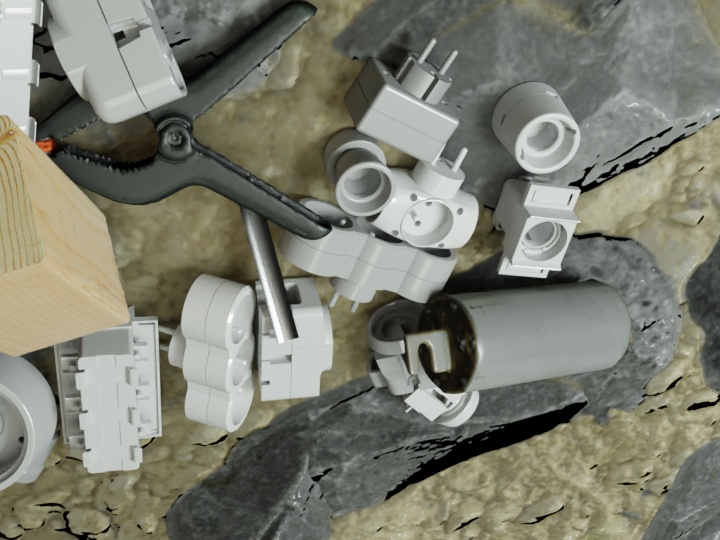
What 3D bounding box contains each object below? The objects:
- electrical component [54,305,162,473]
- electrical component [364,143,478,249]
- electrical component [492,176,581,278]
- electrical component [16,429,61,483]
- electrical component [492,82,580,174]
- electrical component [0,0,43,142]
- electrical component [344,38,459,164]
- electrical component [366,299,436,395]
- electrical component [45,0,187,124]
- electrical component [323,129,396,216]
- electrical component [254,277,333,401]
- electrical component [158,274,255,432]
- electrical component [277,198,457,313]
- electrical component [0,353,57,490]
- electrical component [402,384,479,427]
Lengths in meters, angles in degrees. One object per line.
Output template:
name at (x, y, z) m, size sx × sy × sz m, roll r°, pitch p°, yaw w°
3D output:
electrical component at (-0.197, 0.096, 0.844) m, size 0.079 × 0.063 × 0.121 m, roll -3°, pitch 125°, yaw -12°
electrical component at (0.054, -0.061, 0.808) m, size 0.077 × 0.044 × 0.079 m, roll 15°, pitch 119°, yaw -24°
electrical component at (0.134, -0.037, 0.833) m, size 0.042 × 0.063 × 0.081 m, roll 6°, pitch 122°, yaw -17°
electrical component at (-0.270, 0.143, 0.874) m, size 0.040 × 0.040 × 0.046 m, roll 26°, pitch 109°, yaw -29°
electrical component at (0.131, -0.104, 0.795) m, size 0.055 × 0.047 × 0.055 m, roll -7°, pitch 126°, yaw -10°
electrical component at (-0.237, -0.129, 0.667) m, size 0.063 × 0.078 × 0.121 m, roll -9°, pitch 129°, yaw -32°
electrical component at (0.039, -0.127, 0.755) m, size 0.066 × 0.047 × 0.076 m, roll 22°, pitch 117°, yaw -27°
electrical component at (0.039, 0.061, 0.882) m, size 0.078 × 0.058 × 0.057 m, roll -13°, pitch 127°, yaw 14°
electrical component at (-0.155, -0.143, 0.673) m, size 0.059 × 0.053 × 0.095 m, roll -22°, pitch 101°, yaw 1°
electrical component at (-0.001, -0.072, 0.779) m, size 0.045 × 0.055 × 0.045 m, roll -7°, pitch 126°, yaw -10°
electrical component at (-0.054, 0.055, 0.859) m, size 0.056 × 0.050 × 0.089 m, roll -4°, pitch 125°, yaw -11°
electrical component at (-0.126, 0.062, 0.846) m, size 0.074 × 0.052 × 0.138 m, roll 15°, pitch 128°, yaw 13°
electrical component at (0.000, 0.000, 0.828) m, size 0.138 × 0.052 × 0.073 m, roll 16°, pitch 114°, yaw -24°
electrical component at (-0.291, 0.118, 0.814) m, size 0.108 × 0.060 × 0.108 m, roll 0°, pitch 105°, yaw -1°
electrical component at (0.069, 0.104, 0.930) m, size 0.066 × 0.048 × 0.055 m, roll -42°, pitch 116°, yaw 15°
